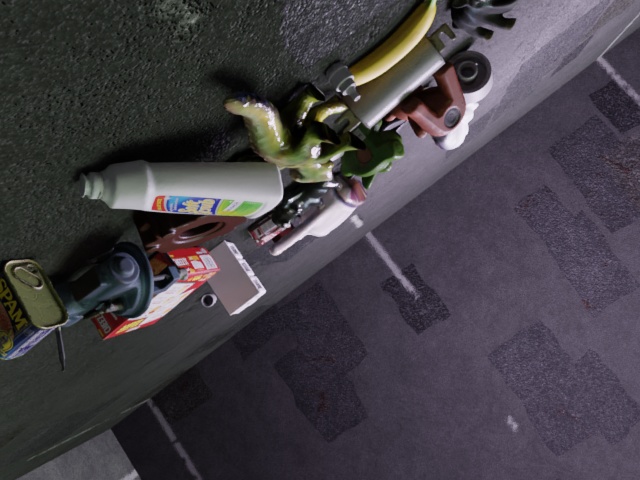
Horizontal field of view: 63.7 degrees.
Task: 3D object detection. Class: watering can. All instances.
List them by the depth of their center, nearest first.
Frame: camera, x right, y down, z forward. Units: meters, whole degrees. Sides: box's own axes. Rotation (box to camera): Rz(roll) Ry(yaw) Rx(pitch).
[{"bbox_3d":[0.004,-0.067,1.340,0.221,0.104,0.352,-41,0,26],"label":"watering can"}]

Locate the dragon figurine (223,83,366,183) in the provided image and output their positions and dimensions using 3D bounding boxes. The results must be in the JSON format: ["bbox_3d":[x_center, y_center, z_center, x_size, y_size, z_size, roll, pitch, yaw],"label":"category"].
[{"bbox_3d":[-0.077,-0.131,0.794,0.240,0.123,0.411,-32,-14,30],"label":"dragon figurine"}]

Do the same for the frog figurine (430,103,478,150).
[{"bbox_3d":[0.401,-0.340,1.509,0.158,0.125,0.137,-29,-24,28],"label":"frog figurine"}]
